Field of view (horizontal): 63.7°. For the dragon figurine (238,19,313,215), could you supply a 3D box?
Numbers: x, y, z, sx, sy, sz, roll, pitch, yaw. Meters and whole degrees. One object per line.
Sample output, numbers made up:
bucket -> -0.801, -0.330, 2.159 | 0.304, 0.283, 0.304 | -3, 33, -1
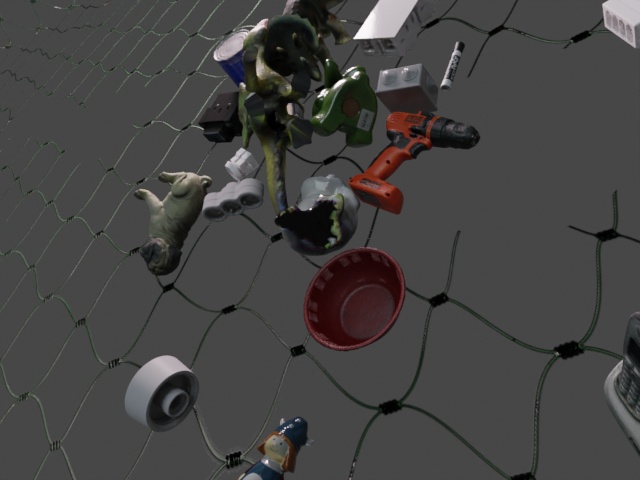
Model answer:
dragon figurine -> -0.109, -0.230, 1.004 | 0.122, 0.409, 0.243 | -1, 4, -19

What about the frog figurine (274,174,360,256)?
frog figurine -> 0.003, -0.045, 0.884 | 0.136, 0.122, 0.161 | -38, 8, 15
